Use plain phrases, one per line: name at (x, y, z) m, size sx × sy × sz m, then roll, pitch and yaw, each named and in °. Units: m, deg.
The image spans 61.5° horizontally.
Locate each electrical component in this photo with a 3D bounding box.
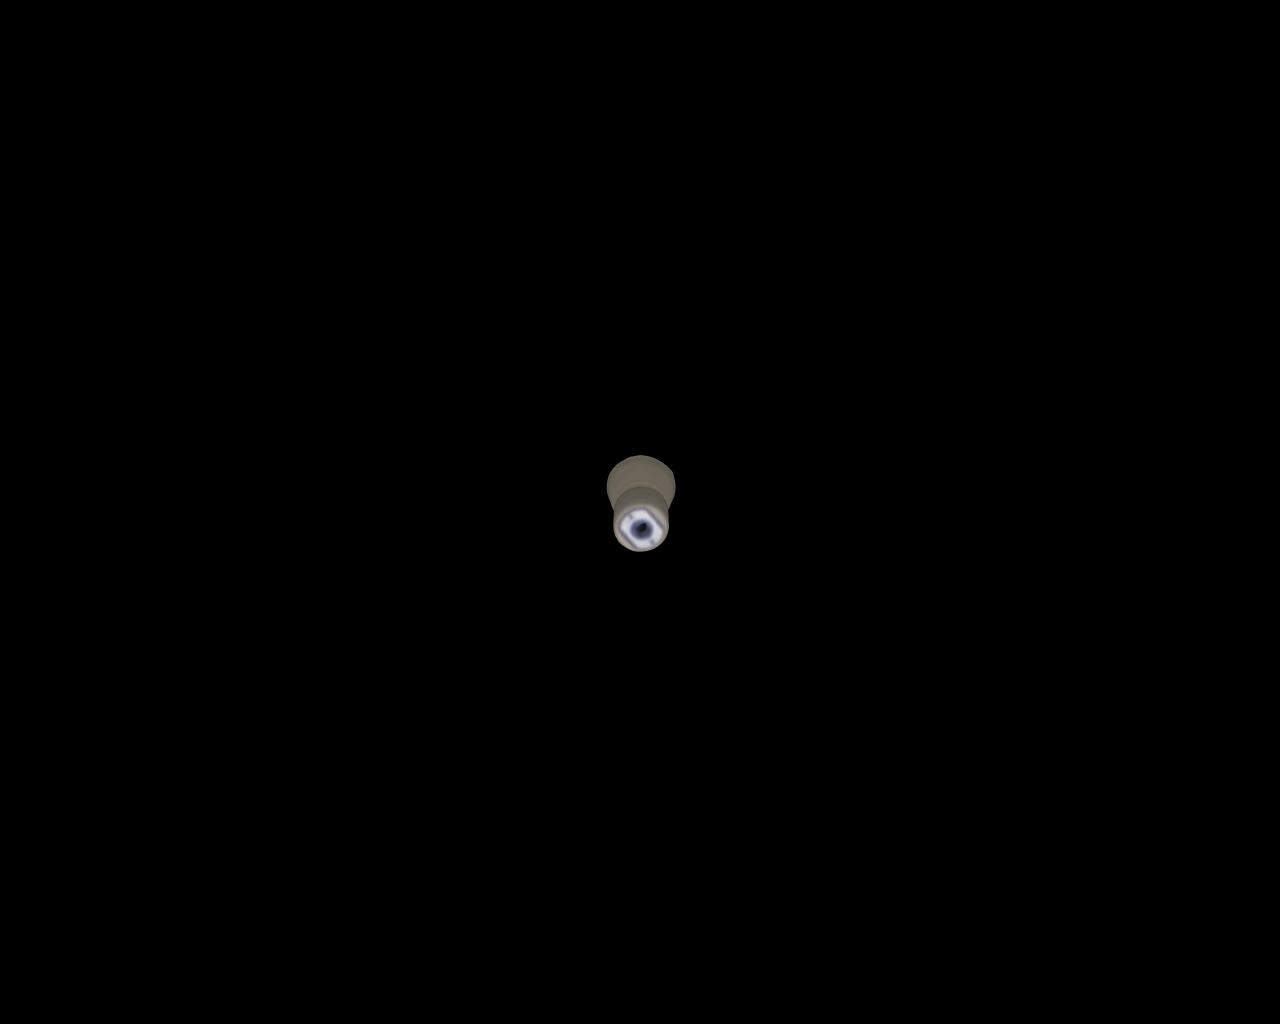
electrical component at (0.001, -0.003, 0.650) m, size 0.044 × 0.044 × 0.065 m, roll 0°, pitch 25°, yaw 0°
